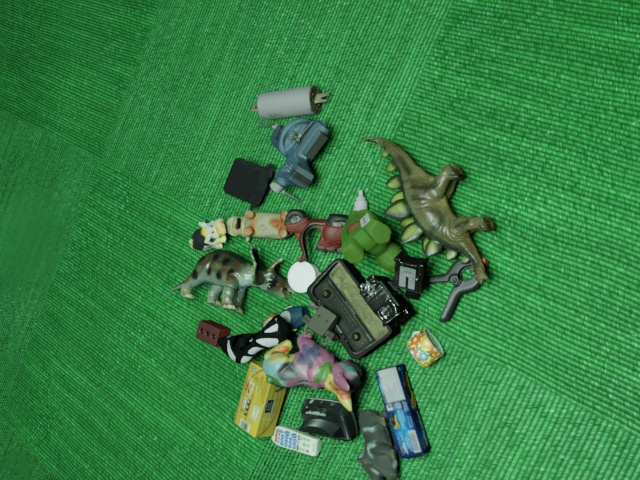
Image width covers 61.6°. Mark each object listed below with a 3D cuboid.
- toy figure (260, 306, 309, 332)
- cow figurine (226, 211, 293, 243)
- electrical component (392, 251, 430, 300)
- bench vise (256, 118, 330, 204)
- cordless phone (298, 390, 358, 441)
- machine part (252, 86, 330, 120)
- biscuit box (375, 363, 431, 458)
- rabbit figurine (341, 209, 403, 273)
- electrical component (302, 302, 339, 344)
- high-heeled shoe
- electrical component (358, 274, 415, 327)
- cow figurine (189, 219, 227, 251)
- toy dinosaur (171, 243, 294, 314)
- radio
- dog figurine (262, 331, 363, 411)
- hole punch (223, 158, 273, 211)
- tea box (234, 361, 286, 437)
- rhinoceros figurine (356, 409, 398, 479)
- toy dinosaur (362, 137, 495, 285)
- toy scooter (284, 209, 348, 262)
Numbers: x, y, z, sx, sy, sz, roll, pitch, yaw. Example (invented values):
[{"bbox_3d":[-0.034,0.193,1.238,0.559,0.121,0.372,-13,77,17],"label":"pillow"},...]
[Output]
[{"bbox_3d":[-0.101,0.215,1.415,0.154,0.057,0.064,-23,36,25],"label":"toy figure"},{"bbox_3d":[-0.162,-0.039,1.456,0.195,0.127,0.085,1,84,13],"label":"cow figurine"},{"bbox_3d":[0.205,0.090,1.224,0.075,0.048,0.119,17,121,25],"label":"electrical component"},{"bbox_3d":[-0.078,-0.239,1.435,0.241,0.129,0.223,48,116,46],"label":"bench vise"},{"bbox_3d":[0.028,0.389,1.319,0.147,0.088,0.184,-6,64,39],"label":"cordless phone"},{"bbox_3d":[-0.085,-0.374,1.473,0.243,0.079,0.079,0,83,27],"label":"machine part"},{"bbox_3d":[0.190,0.390,1.233,0.059,0.062,0.202,-22,74,23],"label":"biscuit box"},{"bbox_3d":[0.130,0.015,1.277,0.121,0.170,0.159,-44,26,9],"label":"rabbit figurine"},{"bbox_3d":[0.003,0.203,1.290,0.102,0.045,0.078,23,71,27],"label":"electrical component"},{"bbox_3d":[-0.181,0.242,1.389,0.249,0.086,0.145,6,117,28],"label":"high-heeled shoe"},{"bbox_3d":[0.158,0.142,1.242,0.058,0.134,0.115,-41,64,17],"label":"electrical component"},{"bbox_3d":[-0.313,-0.016,1.491,0.167,0.098,0.068,137,118,-66],"label":"cow figurine"},{"bbox_3d":[-0.268,0.092,1.490,0.405,0.131,0.192,11,76,33],"label":"toy dinosaur"},{"bbox_3d":[0.077,0.169,1.316,0.131,0.073,0.230,-43,66,17],"label":"radio"},{"bbox_3d":[-0.010,0.321,1.266,0.219,0.191,0.108,35,139,47],"label":"dog figurine"},{"bbox_3d":[-0.197,-0.162,1.510,0.116,0.092,0.142,24,92,-1],"label":"hole punch"},{"bbox_3d":[-0.151,0.411,1.395,0.098,0.068,0.169,18,91,44],"label":"tea box"},{"bbox_3d":[0.133,0.489,1.243,0.112,0.073,0.190,-14,76,24],"label":"rhinoceros figurine"},{"bbox_3d":[0.248,-0.093,1.248,0.198,0.105,0.471,-36,63,23],"label":"toy dinosaur"},{"bbox_3d":[-0.003,-0.004,1.366,0.184,0.075,0.135,6,99,2],"label":"toy scooter"}]
